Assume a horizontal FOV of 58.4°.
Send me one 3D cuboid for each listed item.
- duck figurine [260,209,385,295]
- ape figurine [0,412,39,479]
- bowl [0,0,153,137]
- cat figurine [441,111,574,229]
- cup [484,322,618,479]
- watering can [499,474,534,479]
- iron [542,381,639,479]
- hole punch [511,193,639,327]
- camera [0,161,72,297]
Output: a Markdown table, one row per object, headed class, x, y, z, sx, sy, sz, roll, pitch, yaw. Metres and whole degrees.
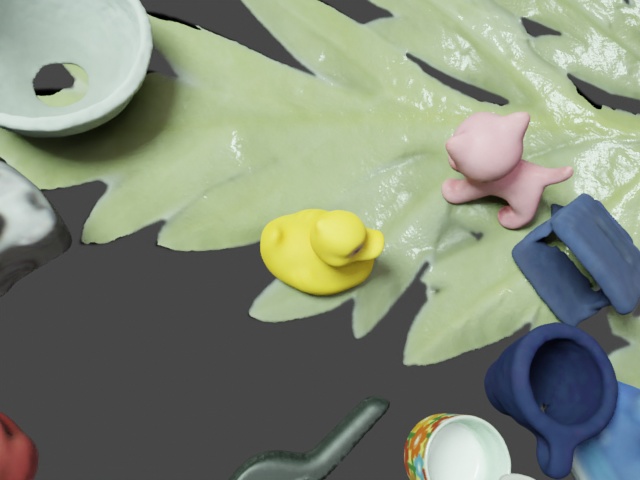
| class | x | y | z | sx | sy | sz | roll | pitch | yaw |
| --- | --- | --- | --- | --- | --- | --- | --- | --- | --- |
| duck figurine | 0.004 | 0.002 | 0.482 | 0.105 | 0.086 | 0.077 | 10 | 71 | -10 |
| ape figurine | -0.231 | 0.150 | 0.374 | 0.076 | 0.092 | 0.078 | 20 | 69 | -7 |
| bowl | -0.225 | -0.151 | 0.480 | 0.168 | 0.074 | 0.167 | 4 | 72 | -12 |
| cat figurine | 0.168 | -0.073 | 0.528 | 0.128 | 0.117 | 0.067 | 20 | 69 | -7 |
| cup | 0.180 | 0.134 | 0.478 | 0.092 | 0.095 | 0.118 | 13 | 70 | -9 |
| watering can | 0.127 | 0.251 | 0.375 | 0.101 | 0.194 | 0.173 | -13 | 76 | -17 |
| iron | 0.298 | 0.192 | 0.463 | 0.119 | 0.141 | 0.258 | -39 | 85 | -21 |
| hole punch | 0.255 | 0.011 | 0.537 | 0.101 | 0.091 | 0.108 | -35 | 83 | -21 |
| camera | -0.281 | -0.020 | 0.411 | 0.143 | 0.100 | 0.137 | -36 | 84 | -21 |
